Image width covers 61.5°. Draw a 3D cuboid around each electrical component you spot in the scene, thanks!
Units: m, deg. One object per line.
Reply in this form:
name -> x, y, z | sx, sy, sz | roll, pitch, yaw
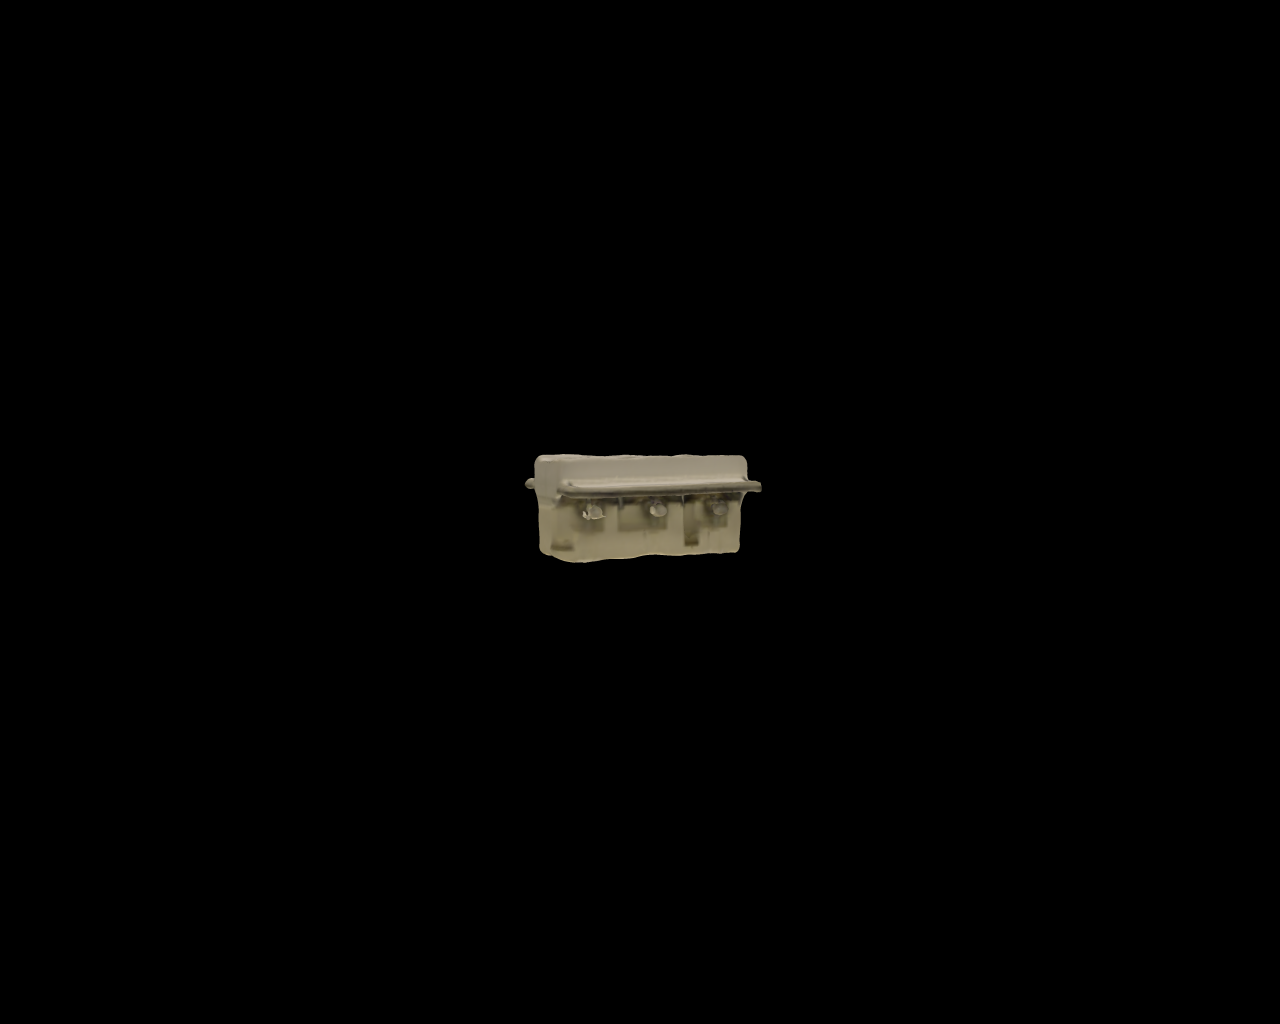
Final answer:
electrical component -> 0.001, -0.003, 0.650 | 0.121, 0.063, 0.078 | -2, 4, -23
